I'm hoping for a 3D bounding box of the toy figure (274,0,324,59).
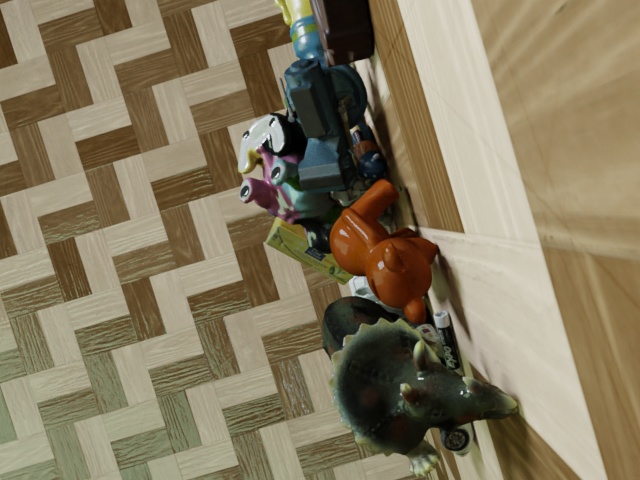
[{"bbox_3d":[-0.011,-0.355,0.867,0.082,0.089,0.180,-7,-99,-58],"label":"toy figure"}]

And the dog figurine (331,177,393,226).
[{"bbox_3d":[0.078,-0.111,0.984,0.172,0.121,0.190,40,-137,-1],"label":"dog figurine"}]

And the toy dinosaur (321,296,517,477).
[{"bbox_3d":[0.063,0.131,0.645,0.192,0.131,0.405,48,178,-24],"label":"toy dinosaur"}]

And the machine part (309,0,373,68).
[{"bbox_3d":[0.014,-0.305,0.658,0.179,0.056,0.179,-19,-86,-89],"label":"machine part"}]

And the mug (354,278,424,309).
[{"bbox_3d":[0.113,0.074,0.861,0.107,0.110,0.080,-161,58,-76],"label":"mug"}]

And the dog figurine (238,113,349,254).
[{"bbox_3d":[-0.022,-0.082,0.867,0.219,0.108,0.191,29,-134,-42],"label":"dog figurine"}]

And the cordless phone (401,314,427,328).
[{"bbox_3d":[0.176,0.213,0.875,0.184,0.089,0.146,60,172,35],"label":"cordless phone"}]

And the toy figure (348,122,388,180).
[{"bbox_3d":[0.070,-0.143,0.884,0.064,0.058,0.155,32,-154,-34],"label":"toy figure"}]

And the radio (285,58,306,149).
[{"bbox_3d":[-0.016,-0.230,0.975,0.131,0.073,0.229,9,-83,-86],"label":"radio"}]

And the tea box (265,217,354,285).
[{"bbox_3d":[-0.002,-0.003,0.982,0.068,0.169,0.098,-50,17,48],"label":"tea box"}]

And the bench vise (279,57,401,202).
[{"bbox_3d":[0.026,-0.181,0.796,0.223,0.129,0.241,55,-145,-28],"label":"bench vise"}]

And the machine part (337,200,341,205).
[{"bbox_3d":[0.030,-0.055,1.264,0.200,0.202,0.087,72,-177,-54],"label":"machine part"}]

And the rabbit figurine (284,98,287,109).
[{"bbox_3d":[0.015,-0.259,1.191,0.170,0.121,0.159,58,-177,8],"label":"rabbit figurine"}]

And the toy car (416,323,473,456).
[{"bbox_3d":[0.178,0.220,0.781,0.073,0.056,0.201,-125,16,-75],"label":"toy car"}]

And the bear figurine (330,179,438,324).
[{"bbox_3d":[0.092,0.010,0.659,0.120,0.132,0.196,61,165,-20],"label":"bear figurine"}]
